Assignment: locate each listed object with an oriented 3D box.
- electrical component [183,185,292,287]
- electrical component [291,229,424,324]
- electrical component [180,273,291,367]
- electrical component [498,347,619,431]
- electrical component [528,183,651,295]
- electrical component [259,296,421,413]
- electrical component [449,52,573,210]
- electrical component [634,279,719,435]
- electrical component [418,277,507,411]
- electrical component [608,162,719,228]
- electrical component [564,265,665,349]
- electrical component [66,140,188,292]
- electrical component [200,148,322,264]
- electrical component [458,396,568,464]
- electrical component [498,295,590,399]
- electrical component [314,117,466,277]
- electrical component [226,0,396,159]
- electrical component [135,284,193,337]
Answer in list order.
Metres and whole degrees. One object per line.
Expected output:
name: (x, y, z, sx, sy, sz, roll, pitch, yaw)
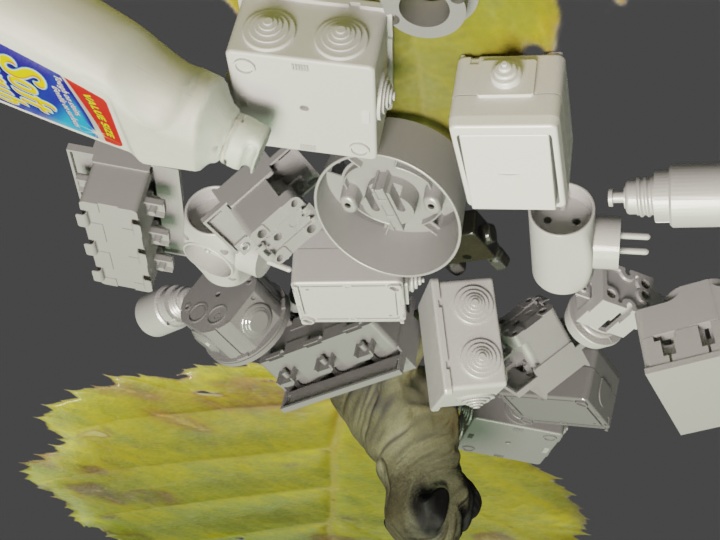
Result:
electrical component: (-0.087, -0.018, 0.803, 0.079, 0.044, 0.077, 21, 153, 14)
electrical component: (0.000, 0.000, 0.805, 0.096, 0.061, 0.061, -1, 150, 5)
electrical component: (-0.101, 0.034, 0.874, 0.080, 0.080, 0.051, -9, 140, 31)
electrical component: (0.164, 0.094, 0.914, 0.096, 0.061, 0.061, 0, 150, 34)
electrical component: (0.155, -0.020, 0.727, 0.079, 0.044, 0.077, 3, 150, 13)
electrical component: (-0.018, 0.062, 0.882, 0.121, 0.078, 0.063, -22, 127, 31)
electrical component: (0.088, -0.081, 0.625, 0.062, 0.061, 0.096, 2, 150, 16)
electrical component: (0.298, 0.046, 0.746, 0.186, 0.060, 0.105, -17, 142, 21)
electrical component: (0.078, 0.057, 0.824, 0.048, 0.099, 0.099, -5, 165, -5)
electrical component: (0.195, -0.046, 0.671, 0.078, 0.040, 0.040, 0, 149, 19)
electrical component: (0.185, 0.028, 0.801, 0.066, 0.048, 0.055, 19, 142, -14)
electrical component: (-0.170, -0.038, 0.786, 0.079, 0.063, 0.121, 10, 151, 1)
electrical component: (-0.061, -0.042, 0.729, 0.081, 0.063, 0.042, -42, 137, 3)
electrical component: (0.141, 0.141, 1.011, 0.100, 0.048, 0.099, 11, 150, -2)
electrical component: (0.139, 0.058, 0.842, 0.063, 0.081, 0.042, 59, 168, -22)
electrical component: (0.022, -0.049, 0.694, 0.099, 0.064, 0.099, 13, 150, 8)
electrical component: (-0.028, -0.111, 0.624, 0.100, 0.048, 0.099, 8, 150, 7)
electrical component: (-0.161, 0.032, 0.929, 0.040, 0.040, 0.078, 32, 145, -33)
